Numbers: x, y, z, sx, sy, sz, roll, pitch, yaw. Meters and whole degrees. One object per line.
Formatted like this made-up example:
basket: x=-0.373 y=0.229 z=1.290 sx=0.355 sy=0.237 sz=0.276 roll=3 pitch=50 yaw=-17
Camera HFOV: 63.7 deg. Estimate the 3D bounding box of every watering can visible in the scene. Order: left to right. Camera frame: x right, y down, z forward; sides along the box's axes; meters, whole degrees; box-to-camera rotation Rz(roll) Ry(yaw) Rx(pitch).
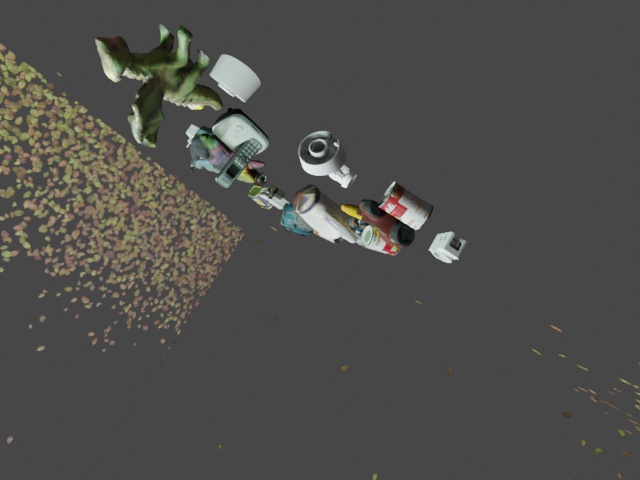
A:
watering can: x=0.005 y=-0.082 z=1.635 sx=0.222 sy=0.104 sz=0.351 roll=41 pitch=179 yaw=-21

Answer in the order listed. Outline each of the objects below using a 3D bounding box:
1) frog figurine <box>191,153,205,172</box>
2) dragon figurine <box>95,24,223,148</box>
frog figurine: x=-0.383 y=-0.302 z=1.870 sx=0.159 sy=0.122 sz=0.138 roll=-2 pitch=-175 yaw=-5
dragon figurine: x=-0.336 y=-0.313 z=1.116 sx=0.123 sy=0.245 sz=0.404 roll=23 pitch=166 yaw=20
